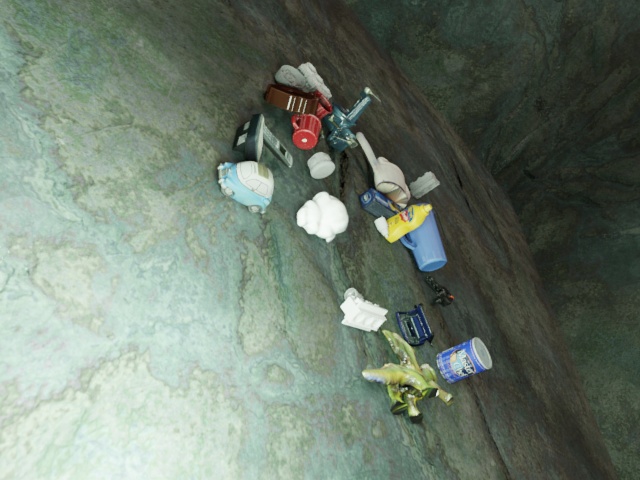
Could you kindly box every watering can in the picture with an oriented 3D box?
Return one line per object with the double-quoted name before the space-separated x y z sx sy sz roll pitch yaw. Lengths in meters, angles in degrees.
"watering can" 0.247 -0.250 1.994 0.343 0.103 0.230 41 32 -30

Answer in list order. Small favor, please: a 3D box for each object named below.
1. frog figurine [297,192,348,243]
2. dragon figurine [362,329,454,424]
"frog figurine" 0.004 -0.073 1.441 0.157 0.122 0.139 32 55 -57
"dragon figurine" 0.218 0.345 1.397 0.405 0.121 0.248 38 17 -34
